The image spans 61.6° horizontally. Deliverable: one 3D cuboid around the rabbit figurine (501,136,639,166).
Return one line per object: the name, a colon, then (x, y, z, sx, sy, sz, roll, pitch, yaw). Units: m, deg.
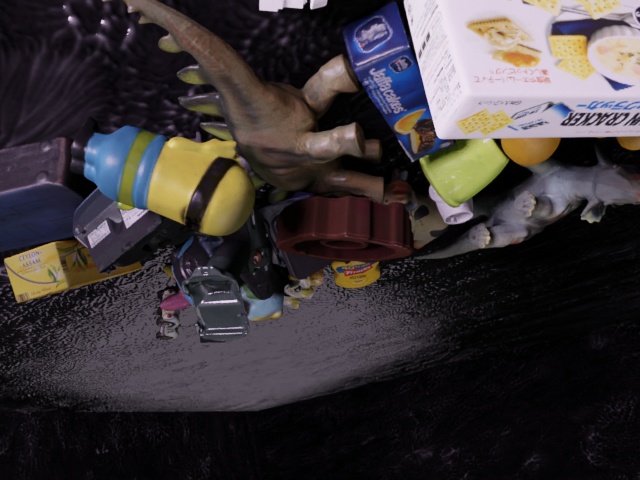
rabbit figurine: (0.276, -0.144, 0.618, 0.162, 0.122, 0.173, 11, 152, -27)

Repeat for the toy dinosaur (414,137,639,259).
toy dinosaur: (0.338, -0.052, 0.870, 0.192, 0.131, 0.405, 5, 160, -27)

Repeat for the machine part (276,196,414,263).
machine part: (0.032, -0.011, 0.703, 0.179, 0.056, 0.179, 3, 168, 1)

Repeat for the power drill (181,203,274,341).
power drill: (-0.114, 0.046, 0.759, 0.086, 0.207, 0.231, 0, 123, 14)

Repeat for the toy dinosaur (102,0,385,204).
toy dinosaur: (-0.047, -0.117, 0.596, 0.199, 0.105, 0.470, -11, 152, 15)

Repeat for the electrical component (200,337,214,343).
electrical component: (-0.226, 0.156, 1.151, 0.058, 0.115, 0.134, 4, 154, -17)

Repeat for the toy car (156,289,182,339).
toy car: (-0.336, 0.169, 1.196, 0.056, 0.073, 0.201, 3, 155, -16)

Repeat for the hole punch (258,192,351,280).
hole punch: (-0.024, -0.015, 0.819, 0.116, 0.142, 0.092, -27, -160, -20)

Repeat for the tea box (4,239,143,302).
tea box: (-0.363, 0.036, 0.808, 0.098, 0.068, 0.169, -16, 180, 17)

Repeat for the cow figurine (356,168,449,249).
cow figurine: (0.134, -0.045, 0.843, 0.195, 0.085, 0.127, 8, 151, -39)

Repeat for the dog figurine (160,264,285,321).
dog figurine: (-0.187, 0.094, 1.013, 0.219, 0.108, 0.191, 3, 179, -15)

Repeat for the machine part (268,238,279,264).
machine part: (-0.002, -0.003, 0.906, 0.243, 0.079, 0.079, -2, 156, -10)

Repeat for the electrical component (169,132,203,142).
electrical component: (-0.199, -0.093, 0.668, 0.119, 0.048, 0.074, -6, 156, -8)

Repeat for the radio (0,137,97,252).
radio: (-0.385, -0.050, 0.676, 0.230, 0.073, 0.131, -13, 156, 6)

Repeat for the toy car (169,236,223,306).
toy car: (-0.180, 0.033, 0.920, 0.103, 0.109, 0.161, -17, 155, -50)

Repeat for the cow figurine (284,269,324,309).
cow figurine: (-0.061, 0.086, 1.111, 0.098, 0.068, 0.167, 11, 150, -25)

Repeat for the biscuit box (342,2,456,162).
biscuit box: (0.092, -0.161, 0.586, 0.059, 0.063, 0.202, -19, 155, 20)

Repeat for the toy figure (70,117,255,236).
toy figure: (-0.154, -0.059, 0.535, 0.180, 0.089, 0.082, 15, 158, -11)

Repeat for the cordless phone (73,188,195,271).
cordless phone: (-0.197, -0.026, 0.682, 0.146, 0.089, 0.184, -35, 166, 19)
